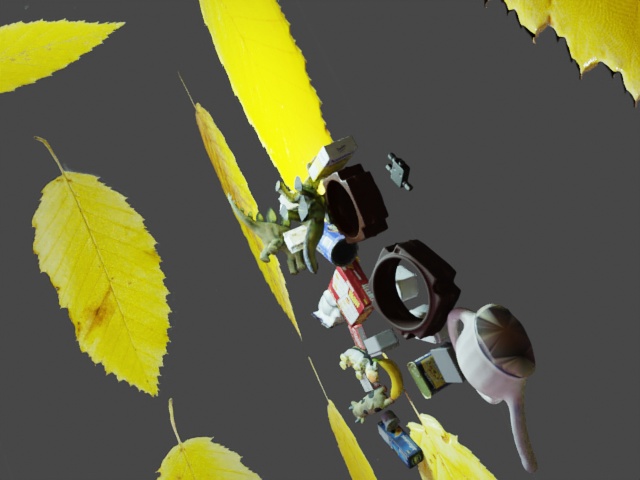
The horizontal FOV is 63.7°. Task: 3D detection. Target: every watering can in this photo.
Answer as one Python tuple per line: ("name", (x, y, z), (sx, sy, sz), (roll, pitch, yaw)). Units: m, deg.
("watering can", (0.371, 0.278, 1.050), (0.104, 0.354, 0.219), (-17, -32, -16))

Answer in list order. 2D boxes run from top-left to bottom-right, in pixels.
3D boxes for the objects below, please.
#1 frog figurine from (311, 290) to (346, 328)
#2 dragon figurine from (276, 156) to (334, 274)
("frog figurine", (0.054, 0.238, 1.927), (0.122, 0.158, 0.139), (17, 13, -24))
("dragon figurine", (0.005, -0.077, 1.526), (0.242, 0.418, 0.120), (11, -34, -43))
